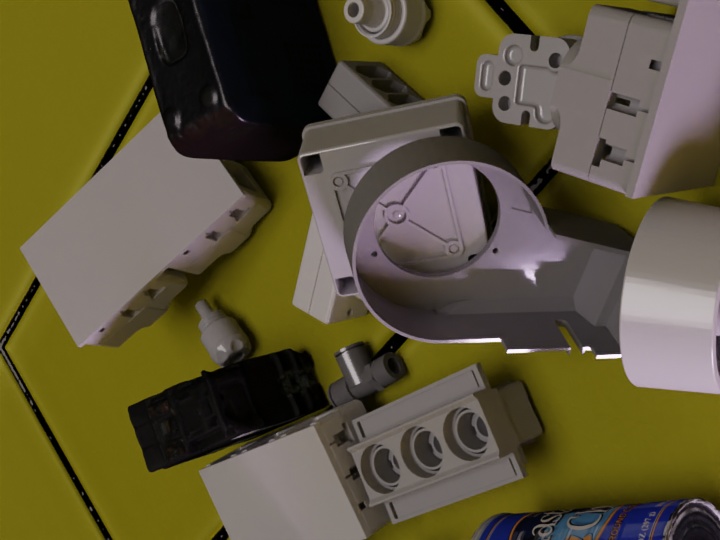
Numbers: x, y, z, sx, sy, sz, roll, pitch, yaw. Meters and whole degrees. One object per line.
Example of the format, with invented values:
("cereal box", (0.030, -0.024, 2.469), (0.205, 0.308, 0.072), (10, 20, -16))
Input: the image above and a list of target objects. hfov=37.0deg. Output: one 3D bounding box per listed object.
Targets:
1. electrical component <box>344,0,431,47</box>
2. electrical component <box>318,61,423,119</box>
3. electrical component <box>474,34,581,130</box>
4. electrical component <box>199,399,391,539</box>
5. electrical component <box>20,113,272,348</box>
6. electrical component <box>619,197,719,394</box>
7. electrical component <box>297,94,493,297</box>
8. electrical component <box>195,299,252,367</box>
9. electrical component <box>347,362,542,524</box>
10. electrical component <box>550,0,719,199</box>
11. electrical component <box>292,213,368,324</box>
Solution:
("electrical component", (0.015, -0.175, 0.733), (0.043, 0.062, 0.043), (7, 101, 39))
("electrical component", (0.010, -0.093, 0.761), (0.083, 0.047, 0.075), (46, 123, 25))
("electrical component", (0.119, -0.115, 0.658), (0.078, 0.057, 0.058), (16, 107, 38))
("electrical component", (-0.043, 0.166, 0.828), (0.150, 0.062, 0.089), (-28, 87, 43))
("electrical component", (-0.174, -0.034, 0.883), (0.186, 0.060, 0.105), (-41, 69, 13))
("electrical component", (0.190, 0.016, 0.589), (0.060, 0.108, 0.108), (9, 103, 33))
("electrical component", (0.025, -0.048, 0.700), (0.109, 0.056, 0.108), (-10, 118, 10))
("electrical component", (-0.119, 0.051, 0.902), (0.061, 0.035, 0.035), (53, 126, 24))
("electrical component", (0.059, 0.118, 0.742), (0.121, 0.063, 0.078), (-31, 77, 39))
("electrical component", (0.169, -0.139, 0.579), (0.060, 0.105, 0.186), (25, 112, 35))
("electrical component", (0.000, 0.000, 0.784), (0.076, 0.047, 0.083), (28, 114, 34))
